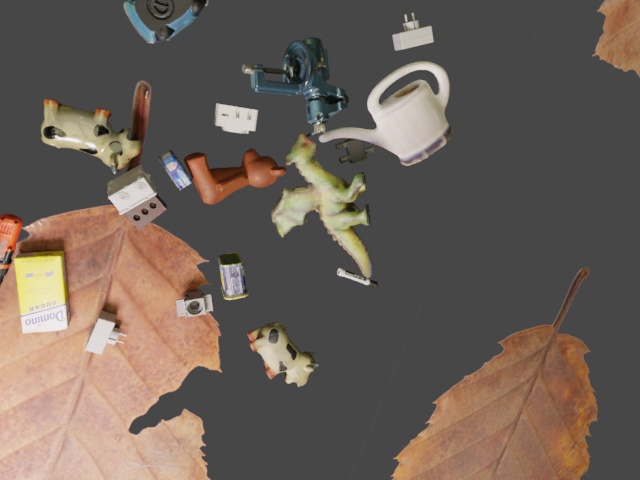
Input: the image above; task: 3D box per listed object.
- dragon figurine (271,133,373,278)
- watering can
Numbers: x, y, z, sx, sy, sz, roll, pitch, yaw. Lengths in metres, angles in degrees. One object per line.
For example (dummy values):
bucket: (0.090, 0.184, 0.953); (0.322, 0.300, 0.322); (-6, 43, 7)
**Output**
dragon figurine: (0.004, -0.064, 1.263); (0.243, 0.124, 0.402); (-5, 116, 3)
watering can: (0.182, -0.275, 1.245); (0.348, 0.105, 0.221); (-37, 112, -3)
